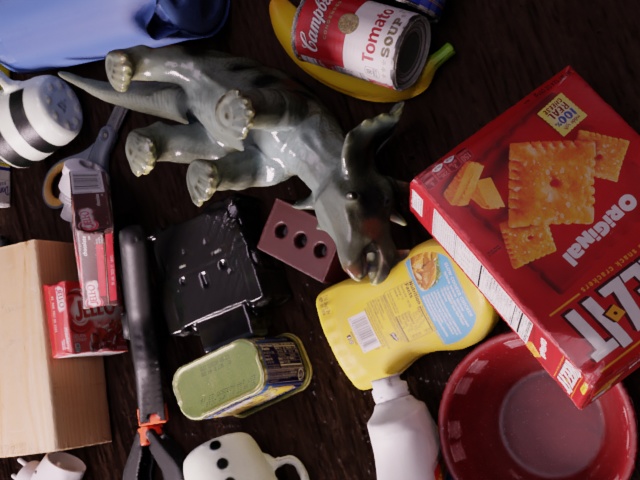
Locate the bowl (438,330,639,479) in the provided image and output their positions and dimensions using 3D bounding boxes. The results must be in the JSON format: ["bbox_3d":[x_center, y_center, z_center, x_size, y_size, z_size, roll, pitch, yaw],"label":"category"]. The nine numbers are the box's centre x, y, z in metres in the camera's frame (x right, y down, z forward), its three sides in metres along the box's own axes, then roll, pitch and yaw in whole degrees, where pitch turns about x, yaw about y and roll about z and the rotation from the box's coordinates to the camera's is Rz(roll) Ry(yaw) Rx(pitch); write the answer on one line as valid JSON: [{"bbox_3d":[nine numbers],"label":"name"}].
[{"bbox_3d":[0.180,0.152,0.862,0.162,0.055,0.162,-2,86,27],"label":"bowl"}]

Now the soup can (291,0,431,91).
[{"bbox_3d":[0.036,-0.173,0.916,0.102,0.068,0.068,22,97,24],"label":"soup can"}]

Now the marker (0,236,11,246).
[{"bbox_3d":[-0.333,0.053,1.155,0.020,0.020,0.121,-22,76,24],"label":"marker"}]

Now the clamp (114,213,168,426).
[{"bbox_3d":[-0.171,0.075,1.016,0.036,0.165,0.210,-7,90,-11],"label":"clamp"}]

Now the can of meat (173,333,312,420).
[{"bbox_3d":[-0.072,0.127,0.978,0.102,0.083,0.057,-28,74,23],"label":"can of meat"}]

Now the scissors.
[{"bbox_3d":[-0.239,-0.105,1.119,0.096,0.016,0.202,15,93,27],"label":"scissors"}]

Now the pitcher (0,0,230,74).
[{"bbox_3d":[-0.218,-0.249,1.065,0.243,0.149,0.145,-8,98,30],"label":"pitcher"}]

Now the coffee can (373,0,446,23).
[{"bbox_3d":[0.079,-0.270,0.917,0.103,0.102,0.140,23,97,27],"label":"coffee can"}]

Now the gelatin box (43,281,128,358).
[{"bbox_3d":[-0.231,0.078,1.061,0.030,0.089,0.073,-12,81,26],"label":"gelatin box"}]

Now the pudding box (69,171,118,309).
[{"bbox_3d":[-0.218,-0.003,1.024,0.113,0.039,0.090,-111,22,-54],"label":"pudding box"}]

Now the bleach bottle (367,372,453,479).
[{"bbox_3d":[0.087,0.234,0.875,0.068,0.102,0.251,-20,81,22],"label":"bleach bottle"}]

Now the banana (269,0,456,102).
[{"bbox_3d":[0.026,-0.168,0.977,0.198,0.037,0.069,22,78,25],"label":"banana"}]

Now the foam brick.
[{"bbox_3d":[-0.006,0.001,0.971,0.078,0.051,0.053,26,99,26],"label":"foam brick"}]

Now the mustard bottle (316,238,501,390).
[{"bbox_3d":[0.097,0.051,0.909,0.192,0.058,0.096,-27,85,23],"label":"mustard bottle"}]

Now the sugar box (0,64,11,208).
[{"bbox_3d":[-0.389,-0.122,1.182,0.093,0.048,0.176,-2,89,26],"label":"sugar box"}]

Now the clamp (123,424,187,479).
[{"bbox_3d":[-0.160,0.270,1.041,0.120,0.039,0.171,-23,72,19],"label":"clamp"}]

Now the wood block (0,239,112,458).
[{"bbox_3d":[-0.282,0.111,1.084,0.090,0.090,0.206,-11,81,27],"label":"wood block"}]

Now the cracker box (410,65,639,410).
[{"bbox_3d":[0.197,-0.006,0.822,0.164,0.072,0.214,-35,68,-8],"label":"cracker box"}]
